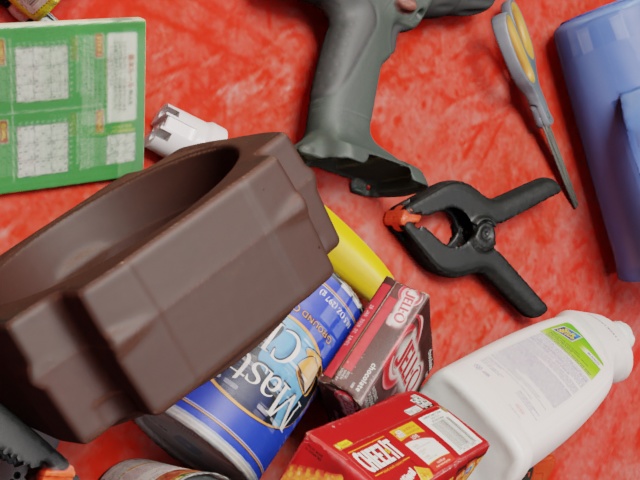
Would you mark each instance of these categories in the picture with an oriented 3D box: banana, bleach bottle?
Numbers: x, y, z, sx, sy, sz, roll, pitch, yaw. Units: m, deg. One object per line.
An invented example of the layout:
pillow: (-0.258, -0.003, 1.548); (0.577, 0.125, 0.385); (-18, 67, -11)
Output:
banana: (-0.012, -0.011, 0.771); (0.037, 0.070, 0.197); (-43, 124, 12)
bleach bottle: (0.189, 0.117, 0.864); (0.250, 0.068, 0.103); (-16, 57, -45)

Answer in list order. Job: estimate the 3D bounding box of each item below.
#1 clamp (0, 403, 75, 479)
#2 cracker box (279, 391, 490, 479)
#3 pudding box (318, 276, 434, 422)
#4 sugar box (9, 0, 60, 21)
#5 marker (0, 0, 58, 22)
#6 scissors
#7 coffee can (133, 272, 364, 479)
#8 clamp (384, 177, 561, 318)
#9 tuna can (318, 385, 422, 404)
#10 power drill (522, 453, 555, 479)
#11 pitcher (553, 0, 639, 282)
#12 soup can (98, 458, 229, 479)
clamp: (-0.224, 0.102, 0.527); (0.209, 0.036, 0.164); (4, 82, -37)
cracker box: (0.000, 0.203, 0.659); (0.214, 0.072, 0.164); (-59, 158, 16)
pudding box: (0.041, 0.090, 0.734); (0.090, 0.039, 0.113); (-54, 158, -22)
sugar box: (-0.161, -0.233, 0.689); (0.093, 0.048, 0.176); (45, 58, -22)
marker: (-0.175, -0.135, 0.700); (0.121, 0.020, 0.020); (42, 65, -24)
scissors: (0.192, -0.127, 0.938); (0.201, 0.016, 0.096); (55, 30, -38)
coffee can: (-0.048, 0.083, 0.714); (0.102, 0.103, 0.140); (47, 63, -21)
clamp: (0.133, -0.014, 0.881); (0.171, 0.039, 0.120); (21, 73, -30)
tuna can: (0.037, 0.096, 0.812); (0.086, 0.034, 0.086); (3, 85, -32)
power drill: (0.148, 0.264, 0.855); (0.184, 0.057, 0.187); (5, 83, -33)
pitcher: (0.291, -0.090, 0.934); (0.144, 0.149, 0.243); (-22, 95, -20)
soup can: (-0.098, 0.176, 0.674); (0.068, 0.102, 0.068); (3, 84, -33)
